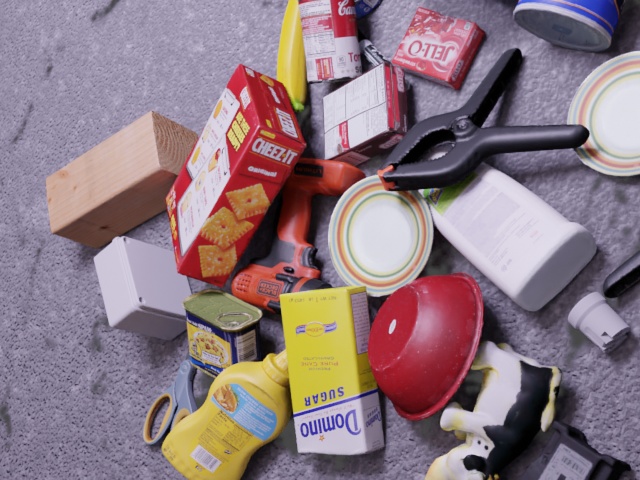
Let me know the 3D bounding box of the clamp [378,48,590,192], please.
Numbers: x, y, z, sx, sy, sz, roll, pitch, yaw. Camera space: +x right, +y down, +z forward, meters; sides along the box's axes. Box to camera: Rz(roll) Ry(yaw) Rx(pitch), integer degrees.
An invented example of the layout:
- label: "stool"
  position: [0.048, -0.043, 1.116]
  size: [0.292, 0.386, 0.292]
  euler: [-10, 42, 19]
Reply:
- label: "clamp"
  position: [0.161, -0.104, 1.100]
  size: [0.210, 0.036, 0.165]
  euler: [-33, 44, -2]

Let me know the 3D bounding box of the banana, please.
- label: "banana"
  position: [-0.026, -0.238, 1.334]
  size: [0.070, 0.037, 0.198]
  euler: [-25, 58, 55]

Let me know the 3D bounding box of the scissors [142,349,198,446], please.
- label: "scissors"
  position: [-0.156, 0.176, 1.318]
  size: [0.096, 0.016, 0.202]
  euler: [35, 97, 38]

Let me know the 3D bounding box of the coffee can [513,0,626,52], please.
- label: "coffee can"
  position: [0.269, -0.277, 1.085]
  size: [0.103, 0.102, 0.140]
  euler: [20, 87, 40]

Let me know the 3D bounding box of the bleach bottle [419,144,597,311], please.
- label: "bleach bottle"
  position: [0.167, -0.039, 1.113]
  size: [0.102, 0.068, 0.251]
  euler: [-47, 49, 7]

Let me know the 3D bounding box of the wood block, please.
- label: "wood block"
  position: [-0.264, -0.077, 1.437]
  size: [0.206, 0.090, 0.090]
  euler: [-27, 60, 28]

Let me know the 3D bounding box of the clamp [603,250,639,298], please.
- label: "clamp"
  position: [0.347, 0.004, 0.973]
  size: [0.120, 0.039, 0.171]
  euler: [35, 97, 39]

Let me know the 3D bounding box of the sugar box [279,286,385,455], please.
- label: "sugar box"
  position: [0.012, 0.141, 1.149]
  size: [0.094, 0.048, 0.176]
  euler: [-7, 88, 36]

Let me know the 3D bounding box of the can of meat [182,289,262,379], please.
- label: "can of meat"
  position: [-0.113, 0.116, 1.257]
  size: [0.102, 0.057, 0.084]
  euler: [22, 124, 41]

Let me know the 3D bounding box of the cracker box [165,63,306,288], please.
- label: "cracker box"
  position: [-0.105, -0.077, 1.272]
  size: [0.214, 0.072, 0.164]
  euler: [-57, 28, 25]

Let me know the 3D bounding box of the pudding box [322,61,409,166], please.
- label: "pudding box"
  position: [0.052, -0.143, 1.236]
  size: [0.114, 0.039, 0.090]
  euler: [-22, 61, 44]

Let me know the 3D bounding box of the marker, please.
- label: "marker"
  position: [0.068, -0.216, 1.274]
  size: [0.020, 0.020, 0.121]
  euler: [-48, 52, 15]

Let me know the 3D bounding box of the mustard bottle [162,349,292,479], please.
- label: "mustard bottle"
  position: [-0.088, 0.196, 1.211]
  size: [0.096, 0.058, 0.192]
  euler: [39, 106, -3]

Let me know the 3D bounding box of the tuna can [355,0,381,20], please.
- label: "tuna can"
  position: [0.040, -0.316, 1.318]
  size: [0.086, 0.033, 0.086]
  euler: [-13, 68, 34]

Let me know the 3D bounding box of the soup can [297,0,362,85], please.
- label: "soup can"
  position: [0.012, -0.240, 1.270]
  size: [0.069, 0.068, 0.102]
  euler: [0, 101, 37]

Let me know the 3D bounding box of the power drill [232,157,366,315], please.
- label: "power drill"
  position: [-0.008, 0.002, 1.236]
  size: [0.185, 0.057, 0.187]
  euler: [11, 81, 36]

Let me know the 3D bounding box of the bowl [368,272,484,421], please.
- label: "bowl"
  position: [0.096, 0.098, 1.081]
  size: [0.162, 0.055, 0.162]
  euler: [-50, 26, 35]

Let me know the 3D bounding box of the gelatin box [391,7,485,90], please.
- label: "gelatin box"
  position: [0.134, -0.220, 1.216]
  size: [0.089, 0.030, 0.073]
  euler: [28, 93, 40]
